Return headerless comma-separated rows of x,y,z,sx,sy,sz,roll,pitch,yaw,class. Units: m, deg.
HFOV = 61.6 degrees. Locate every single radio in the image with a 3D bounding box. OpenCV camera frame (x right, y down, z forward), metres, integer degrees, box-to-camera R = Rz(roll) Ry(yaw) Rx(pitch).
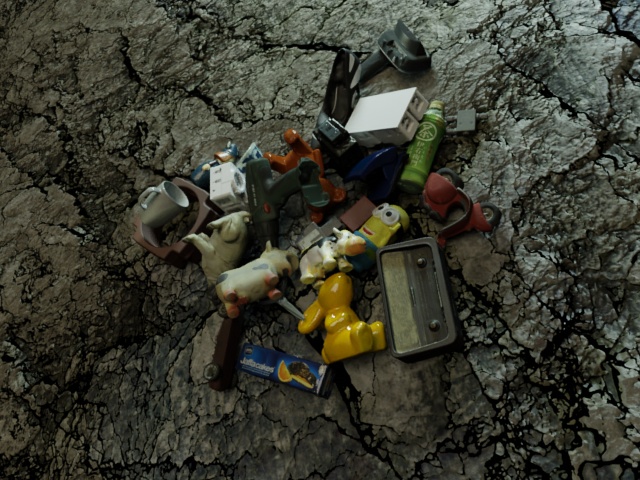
0.195,0.116,1.057,0.131,0.073,0.229,-16,64,19,radio

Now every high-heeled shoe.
0.030,-0.337,1.310,0.086,0.145,0.248,22,74,30,high-heeled shoe

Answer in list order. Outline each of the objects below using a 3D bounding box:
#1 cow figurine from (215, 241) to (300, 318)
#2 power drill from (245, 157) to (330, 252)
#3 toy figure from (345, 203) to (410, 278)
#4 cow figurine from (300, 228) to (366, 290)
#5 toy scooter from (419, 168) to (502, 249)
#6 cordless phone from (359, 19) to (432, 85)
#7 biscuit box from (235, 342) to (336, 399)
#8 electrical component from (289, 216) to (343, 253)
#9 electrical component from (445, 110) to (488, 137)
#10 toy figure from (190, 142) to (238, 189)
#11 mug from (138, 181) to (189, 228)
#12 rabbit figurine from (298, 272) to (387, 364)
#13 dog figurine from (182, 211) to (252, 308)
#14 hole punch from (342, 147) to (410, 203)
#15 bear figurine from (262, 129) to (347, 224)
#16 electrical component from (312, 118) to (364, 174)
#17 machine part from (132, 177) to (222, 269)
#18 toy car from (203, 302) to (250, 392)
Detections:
-0.133,0.077,1.167,0.195,0.085,0.127,-23,41,-18,cow figurine
-0.078,-0.085,1.206,0.207,0.086,0.232,-16,89,46,power drill
0.115,-0.001,1.152,0.082,0.089,0.180,40,94,20,toy figure
0.026,0.024,1.114,0.167,0.068,0.098,-37,46,31,cow figurine
0.270,-0.059,1.120,0.135,0.075,0.184,-44,61,2,toy scooter
0.173,-0.444,1.355,0.184,0.088,0.147,-37,58,15,cordless phone
-0.072,0.267,1.109,0.203,0.059,0.063,9,70,26,biscuit box
-0.002,-0.004,1.207,0.119,0.047,0.075,-42,78,0,electrical component
0.334,-0.264,1.222,0.094,0.021,0.063,-1,66,21,electrical component
-0.271,-0.194,1.412,0.154,0.057,0.064,-42,14,-15,toy figure
-0.388,-0.080,1.287,0.107,0.109,0.081,-41,63,15,mug
0.042,0.155,1.085,0.162,0.122,0.173,-21,78,37,rabbit figurine
-0.201,0.048,1.231,0.172,0.121,0.190,-29,89,18,dog figurine
0.120,-0.154,1.187,0.092,0.142,0.115,27,79,-14,hole punch
-0.035,-0.143,1.257,0.120,0.131,0.196,-41,51,19,bear figurine
0.045,-0.220,1.254,0.058,0.134,0.115,-43,56,-2,electrical component
-0.358,-0.042,1.363,0.201,0.087,0.201,26,79,31,machine part
-0.204,0.225,1.167,0.053,0.089,0.202,-5,64,25,toy car
